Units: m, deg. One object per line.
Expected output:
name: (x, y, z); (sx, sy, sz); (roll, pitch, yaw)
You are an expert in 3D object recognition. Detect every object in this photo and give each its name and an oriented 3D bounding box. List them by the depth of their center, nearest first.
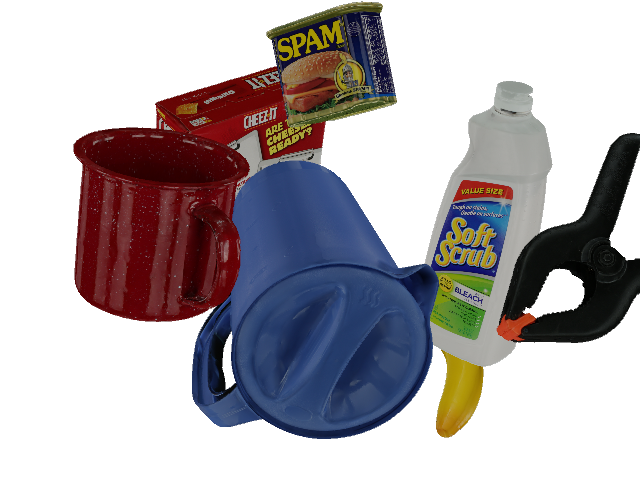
mug: (-0.082, -0.004, 0.571); (0.093, 0.081, 0.117); (-11, 30, -43)
clamp: (0.197, 0.020, 0.713); (0.120, 0.171, 0.039); (43, -12, 14)
pitcher: (-0.016, 0.034, 0.798); (0.149, 0.145, 0.243); (6, 22, -11)
can of meat: (0.010, -0.147, 0.904); (0.102, 0.084, 0.057); (-10, 1, 37)
bleach bottle: (0.141, -0.018, 0.926); (0.103, 0.251, 0.067); (27, 36, 34)
cracker box: (-0.083, -0.056, 1.071); (0.163, 0.214, 0.072); (-23, 47, -32)
banana: (0.135, 0.130, 1.107); (0.069, 0.037, 0.198); (-26, 30, 7)
